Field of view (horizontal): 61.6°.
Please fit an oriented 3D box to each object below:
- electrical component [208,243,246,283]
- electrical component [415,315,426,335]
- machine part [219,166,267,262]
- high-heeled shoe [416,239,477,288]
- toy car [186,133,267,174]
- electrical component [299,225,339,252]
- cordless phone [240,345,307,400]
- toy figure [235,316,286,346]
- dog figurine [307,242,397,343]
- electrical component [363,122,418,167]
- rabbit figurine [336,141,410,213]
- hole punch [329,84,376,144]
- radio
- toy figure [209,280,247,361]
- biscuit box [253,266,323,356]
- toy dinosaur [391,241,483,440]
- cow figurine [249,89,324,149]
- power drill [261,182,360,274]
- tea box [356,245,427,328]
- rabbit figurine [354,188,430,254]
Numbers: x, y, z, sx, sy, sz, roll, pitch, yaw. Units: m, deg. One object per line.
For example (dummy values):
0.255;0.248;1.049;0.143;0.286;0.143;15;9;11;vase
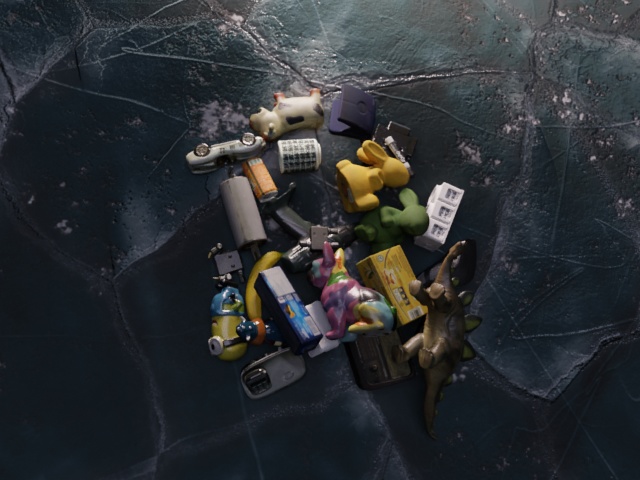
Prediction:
-0.223;0.058;1.280;0.078;0.045;0.102;-11;76;-7;electrical component
0.269;0.223;1.279;0.075;0.047;0.119;21;74;2;electrical component
-0.187;-0.063;1.301;0.079;0.079;0.243;-18;77;-10;machine part
0.291;0.081;1.329;0.249;0.145;0.086;-47;118;-41;high-heeled shoe
-0.231;-0.213;1.338;0.202;0.073;0.056;-14;73;-9;toy car
-0.003;-0.004;1.253;0.094;0.021;0.063;1;72;-13;electrical component
-0.103;0.278;1.160;0.147;0.184;0.089;-23;74;-11;cordless phone
-0.127;0.208;1.210;0.154;0.064;0.057;8;115;-38;toy figure
0.064;0.107;1.175;0.192;0.108;0.219;-18;70;27;dog figurine
0.185;-0.236;1.393;0.115;0.058;0.134;21;75;-2;electrical component
0.131;-0.156;1.314;0.173;0.122;0.162;-16;84;-10;rabbit figurine
0.090;-0.331;1.396;0.116;0.092;0.142;9;71;-7;hole punch
0.122;0.227;1.251;0.131;0.073;0.229;-15;75;-10;radio
-0.209;0.185;1.230;0.089;0.082;0.180;2;72;-3;toy figure
-0.073;0.157;1.201;0.059;0.062;0.203;-16;60;-33;biscuit box
0.260;0.228;1.163;0.198;0.105;0.470;3;103;-40;toy dinosaur
-0.084;-0.309;1.377;0.195;0.085;0.127;-9;70;-9;cow figurine
-0.027;-0.038;1.312;0.232;0.086;0.207;-37;88;-23;power drill
0.166;0.108;1.216;0.098;0.068;0.169;-16;77;-34;tea box
0.197;-0.038;1.280;0.121;0.170;0.159;53;54;-24;rabbit figurine
